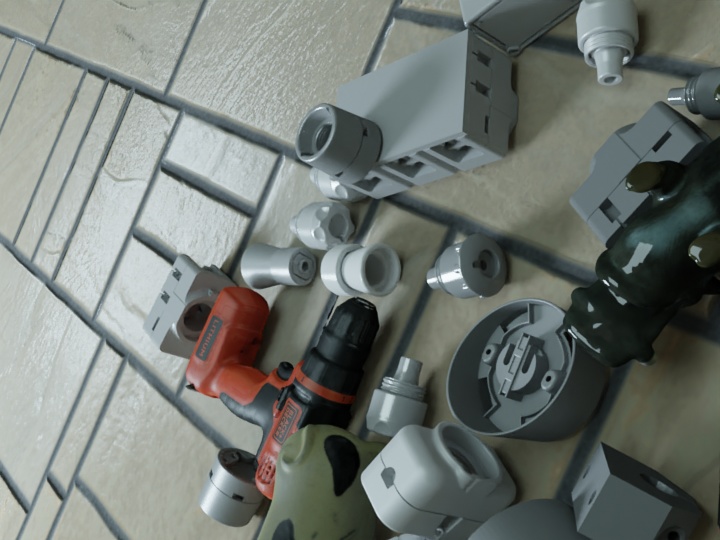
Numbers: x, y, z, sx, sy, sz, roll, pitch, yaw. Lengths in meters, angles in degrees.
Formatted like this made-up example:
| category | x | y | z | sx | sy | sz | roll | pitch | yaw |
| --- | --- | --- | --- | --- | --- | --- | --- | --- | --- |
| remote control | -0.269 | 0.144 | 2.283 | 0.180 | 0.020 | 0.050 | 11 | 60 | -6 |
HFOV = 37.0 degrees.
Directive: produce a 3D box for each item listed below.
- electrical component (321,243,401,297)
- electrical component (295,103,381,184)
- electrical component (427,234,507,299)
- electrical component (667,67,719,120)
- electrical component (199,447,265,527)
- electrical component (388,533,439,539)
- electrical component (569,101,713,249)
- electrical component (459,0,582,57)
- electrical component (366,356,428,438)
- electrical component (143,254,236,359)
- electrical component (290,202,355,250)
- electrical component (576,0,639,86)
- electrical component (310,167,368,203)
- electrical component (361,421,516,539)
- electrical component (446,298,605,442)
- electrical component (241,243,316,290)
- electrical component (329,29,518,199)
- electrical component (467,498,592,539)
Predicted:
| category | x | y | z | sx | sy | sz | roll | pitch | yaw |
| --- | --- | --- | --- | --- | --- | --- | --- | --- | --- |
| electrical component | 0.000 | 0.000 | 0.901 | 0.055 | 0.045 | 0.045 | -1 | 74 | 49 |
| electrical component | -0.019 | -0.103 | 0.864 | 0.055 | 0.047 | 0.055 | -23 | 58 | 42 |
| electrical component | 0.077 | 0.001 | 0.815 | 0.062 | 0.048 | 0.048 | -18 | 61 | 52 |
| electrical component | 0.228 | -0.114 | 0.698 | 0.061 | 0.035 | 0.035 | 6 | 79 | 52 |
| electrical component | -0.109 | 0.190 | 0.936 | 0.055 | 0.055 | 0.047 | 45 | 113 | 48 |
| electrical component | 0.037 | 0.222 | 0.735 | 0.080 | 0.080 | 0.051 | -50 | 37 | 22 |
| electrical component | 0.189 | -0.059 | 0.706 | 0.089 | 0.050 | 0.055 | -51 | 43 | 21 |
| electrical component | 0.130 | -0.225 | 0.837 | 0.096 | 0.062 | 0.061 | -33 | 51 | 36 |
| electrical component | 0.031 | 0.098 | 0.824 | 0.043 | 0.043 | 0.062 | 9 | 80 | 50 |
| electrical component | -0.169 | 0.039 | 1.073 | 0.056 | 0.050 | 0.089 | 38 | 103 | 50 |
| electrical component | -0.038 | -0.040 | 0.964 | 0.062 | 0.043 | 0.043 | 5 | 78 | 50 |
| electrical component | 0.178 | -0.163 | 0.770 | 0.043 | 0.043 | 0.062 | -18 | 63 | 44 |
| electrical component | -0.020 | -0.083 | 0.962 | 0.062 | 0.043 | 0.043 | 12 | 83 | 51 |
| electrical component | 0.057 | 0.143 | 0.733 | 0.059 | 0.095 | 0.053 | -51 | 43 | 21 |
| electrical component | 0.113 | 0.068 | 0.726 | 0.099 | 0.064 | 0.099 | -23 | 57 | 42 |
| electrical component | -0.072 | -0.003 | 0.990 | 0.065 | 0.044 | 0.044 | 1 | 75 | 44 |
| electrical component | 0.051 | -0.122 | 0.882 | 0.150 | 0.062 | 0.089 | -15 | 63 | 45 |
| electrical component | 0.104 | 0.189 | 0.654 | 0.108 | 0.108 | 0.060 | -59 | 34 | 12 |
